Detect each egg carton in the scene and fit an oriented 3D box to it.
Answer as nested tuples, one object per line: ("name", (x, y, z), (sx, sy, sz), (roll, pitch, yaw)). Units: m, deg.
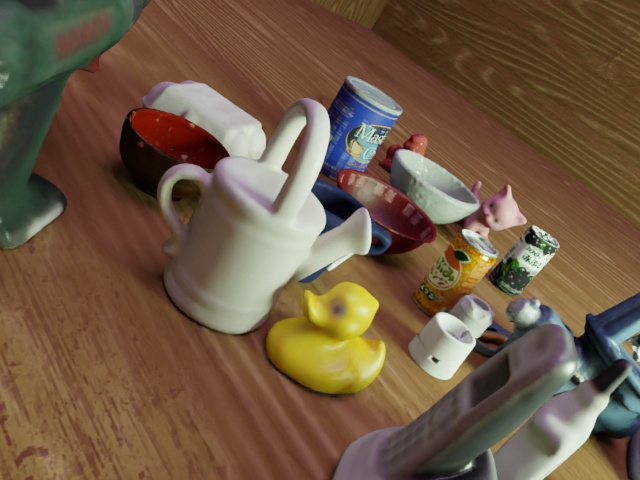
("egg carton", (-0.143, -0.140, 0.710), (0.150, 0.069, 0.107), (35, 25, 6))

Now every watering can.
("watering can", (-0.039, -0.025, 0.472), (0.173, 0.194, 0.100), (8, 34, -42))

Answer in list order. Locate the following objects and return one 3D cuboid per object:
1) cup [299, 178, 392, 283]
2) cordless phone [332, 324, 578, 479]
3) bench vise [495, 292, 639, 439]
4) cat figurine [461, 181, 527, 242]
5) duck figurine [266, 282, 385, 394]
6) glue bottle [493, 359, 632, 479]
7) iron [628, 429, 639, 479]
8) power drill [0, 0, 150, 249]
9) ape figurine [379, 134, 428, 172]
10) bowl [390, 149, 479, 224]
("cup", (0.005, 0.002, 0.594), (0.118, 0.095, 0.091), (27, 25, -11))
("cordless phone", (0.079, 0.134, 0.332), (0.094, 0.185, 0.148), (32, 25, -2))
("bench vise", (0.312, 0.109, 0.610), (0.208, 0.219, 0.121), (20, 27, -25))
("cat figurine", (0.297, -0.053, 1.011), (0.067, 0.117, 0.127), (15, 30, -34))
("duck figurine", (0.017, 0.076, 0.483), (0.105, 0.086, 0.077), (22, 27, -22))
("glue bottle", (0.164, 0.148, 0.419), (0.078, 0.173, 0.037), (-2, 41, -51))
("iron", (0.457, 0.226, 0.658), (0.259, 0.141, 0.118), (5, 36, -45))
("power drill", (-0.203, -0.107, 0.415), (0.076, 0.208, 0.229), (28, 25, -9))
("ape figurine", (0.169, -0.162, 1.091), (0.076, 0.092, 0.077), (21, 27, -24))
("bowl", (0.180, -0.078, 0.971), (0.168, 0.074, 0.167), (26, 25, -13))
